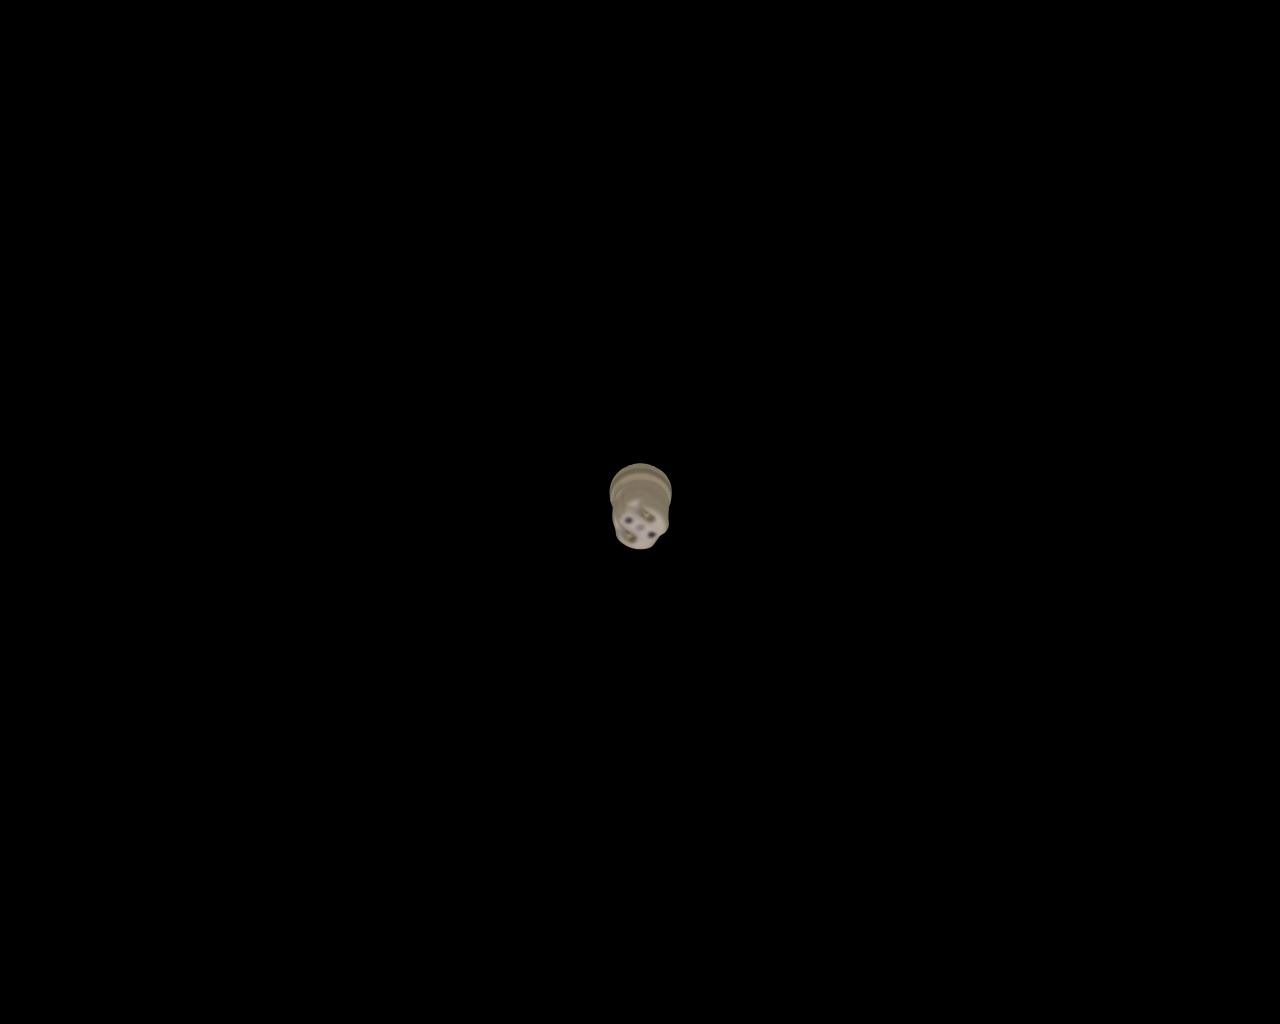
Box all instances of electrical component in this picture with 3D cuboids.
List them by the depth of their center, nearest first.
[{"bbox_3d":[0.001,-0.003,0.650,0.040,0.040,0.046,0,34,0],"label":"electrical component"}]
